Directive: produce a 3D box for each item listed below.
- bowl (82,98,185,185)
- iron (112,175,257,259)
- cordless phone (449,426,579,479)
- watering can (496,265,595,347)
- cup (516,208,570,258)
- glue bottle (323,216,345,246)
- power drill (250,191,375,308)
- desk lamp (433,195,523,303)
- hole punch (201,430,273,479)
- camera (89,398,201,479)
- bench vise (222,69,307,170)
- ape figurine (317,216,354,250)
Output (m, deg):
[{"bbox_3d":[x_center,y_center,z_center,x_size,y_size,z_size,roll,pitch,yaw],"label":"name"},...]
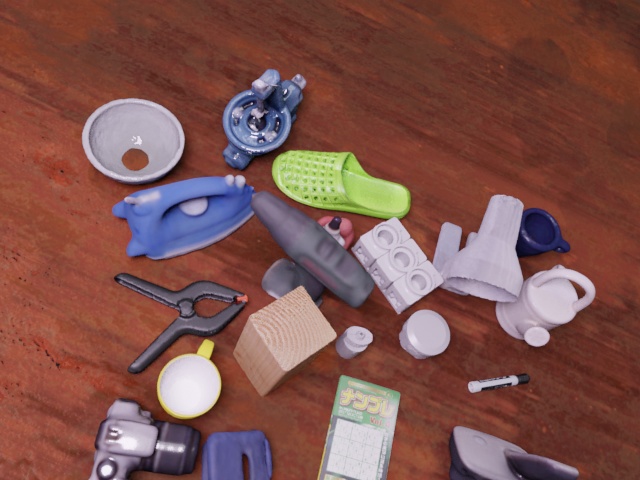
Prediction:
[{"bbox_3d":[-0.322,-0.160,1.002,0.168,0.074,0.167,6,64,-13],"label":"bowl"},{"bbox_3d":[-0.205,-0.064,0.953,0.259,0.141,0.118,-19,72,-23],"label":"iron"},{"bbox_3d":[0.292,0.338,0.883,0.147,0.185,0.094,18,62,-7],"label":"cordless phone"},{"bbox_3d":[0.403,0.112,1.014,0.101,0.194,0.173,15,63,-8],"label":"watering can"},{"bbox_3d":[0.420,0.002,1.126,0.118,0.095,0.092,30,61,-1],"label":"cup"},{"bbox_3d":[0.009,0.003,0.964,0.078,0.173,0.037,38,62,4],"label":"glue bottle"},{"bbox_3d":[-0.029,0.038,0.917,0.229,0.208,0.076,35,62,2],"label":"power drill"},{"bbox_3d":[0.278,0.025,1.007,0.118,0.213,0.203,21,62,-5],"label":"desk lamp"},{"bbox_3d":[-0.117,0.328,0.824,0.101,0.091,0.108,-2,66,-16],"label":"hole punch"},{"bbox_3d":[-0.242,0.302,0.796,0.137,0.100,0.143,12,63,-10],"label":"camera"},{"bbox_3d":[-0.098,-0.251,1.025,0.121,0.219,0.207,21,62,-5],"label":"bench vise"},{"bbox_3d":[0.031,-0.013,1.024,0.076,0.092,0.078,-3,67,-17],"label":"ape figurine"}]
